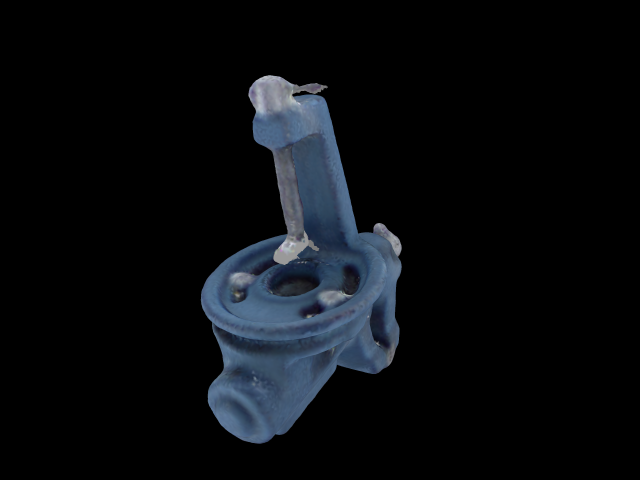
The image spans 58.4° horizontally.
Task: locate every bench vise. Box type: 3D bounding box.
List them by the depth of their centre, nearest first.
[{"bbox_3d":[-0.008,0.001,0.403,0.121,0.220,0.208,3,14,14],"label":"bench vise"}]
